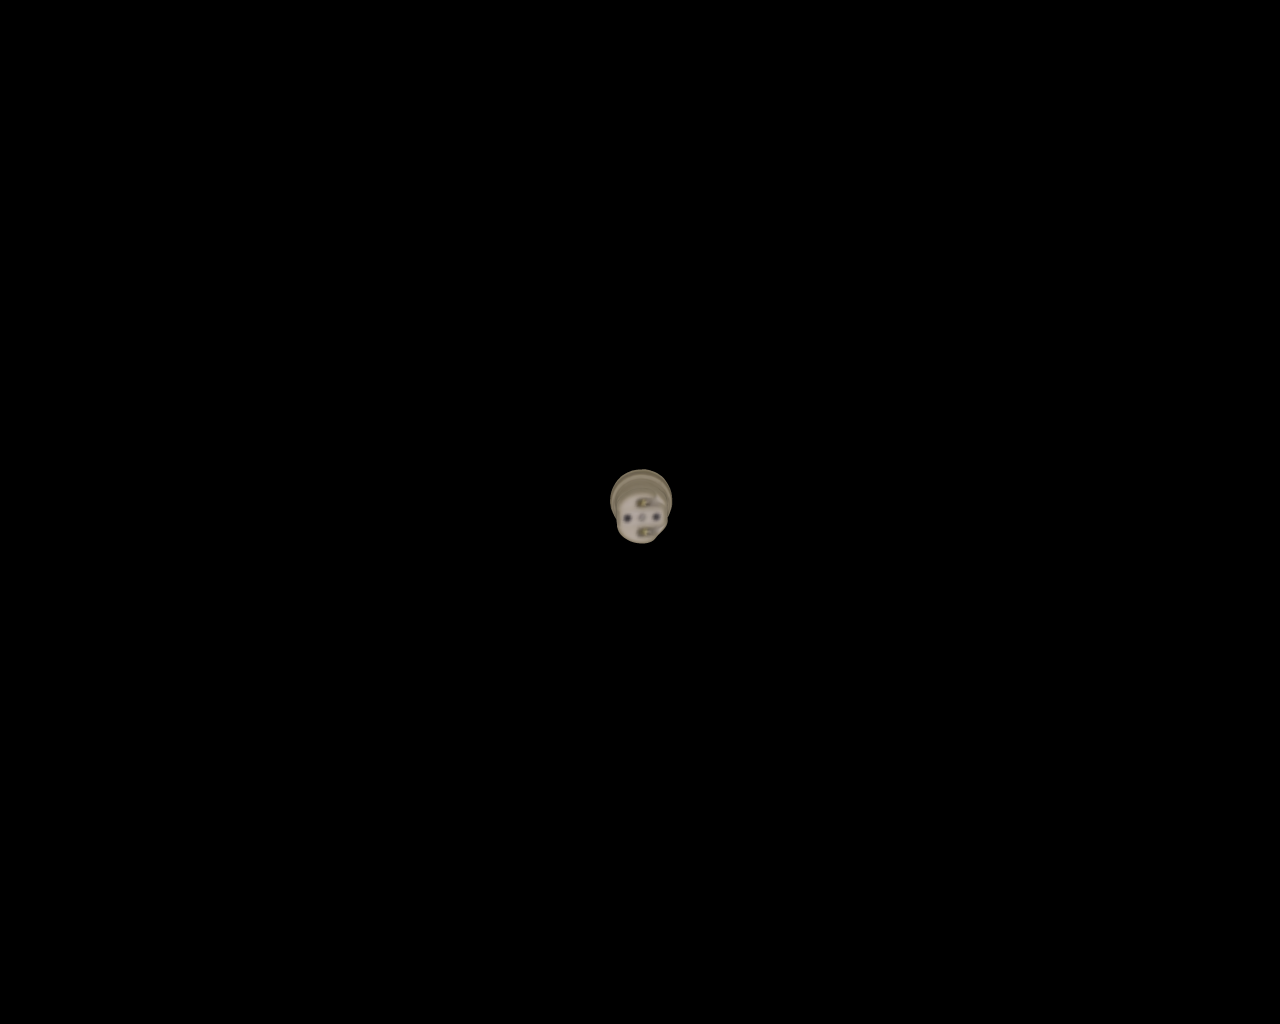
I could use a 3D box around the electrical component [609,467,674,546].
[{"bbox_3d":[0.001,-0.003,0.650,0.040,0.040,0.046,0,16,0],"label":"electrical component"}]
